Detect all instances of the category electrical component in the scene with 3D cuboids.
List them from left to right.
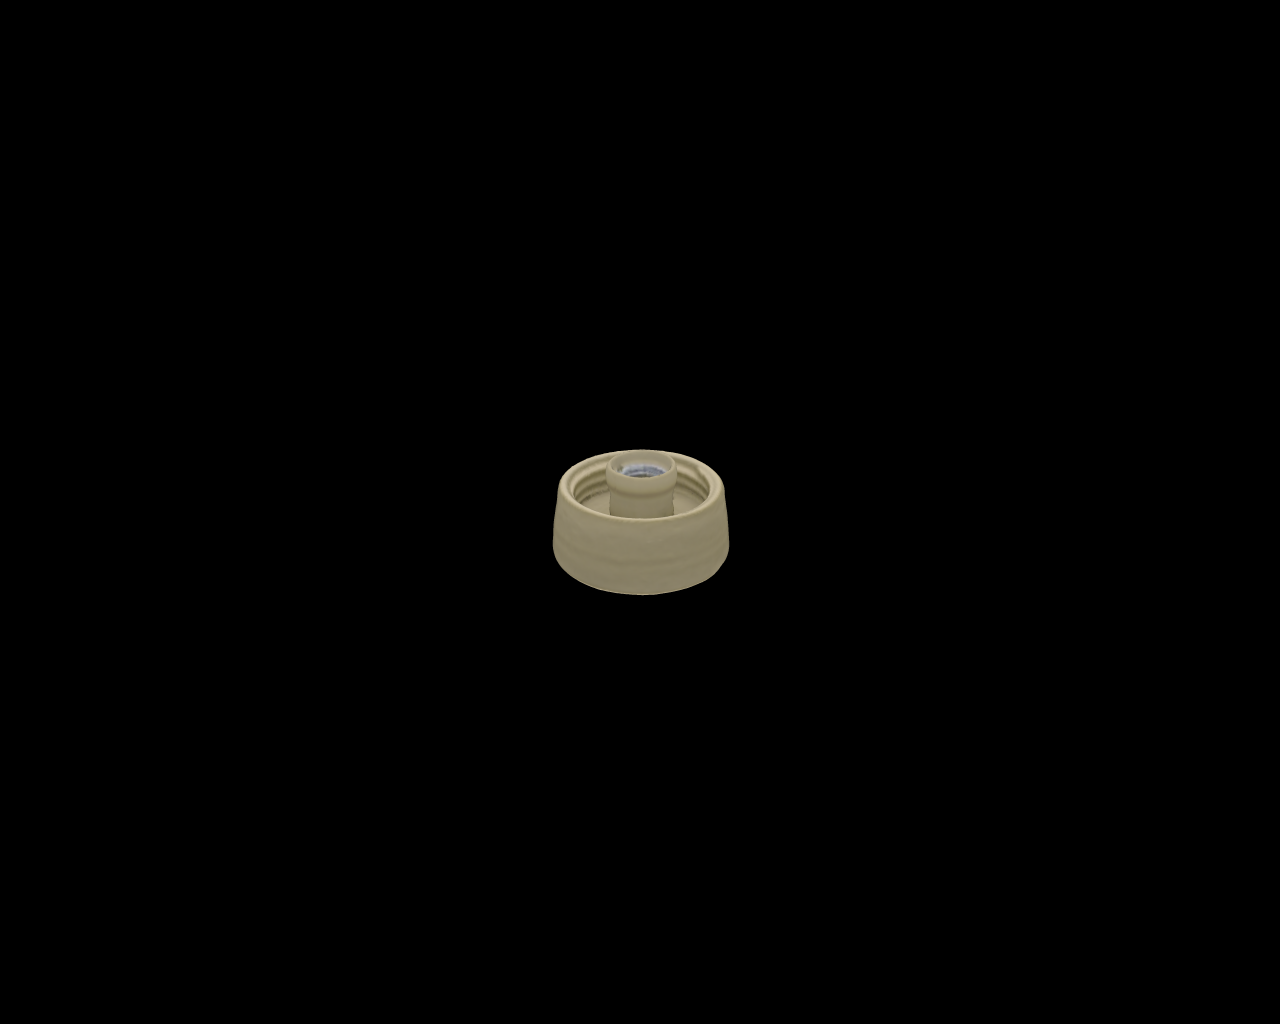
[{"bbox_3d":[0.001,-0.003,0.650,0.108,0.060,0.108,0,27,0],"label":"electrical component"}]
